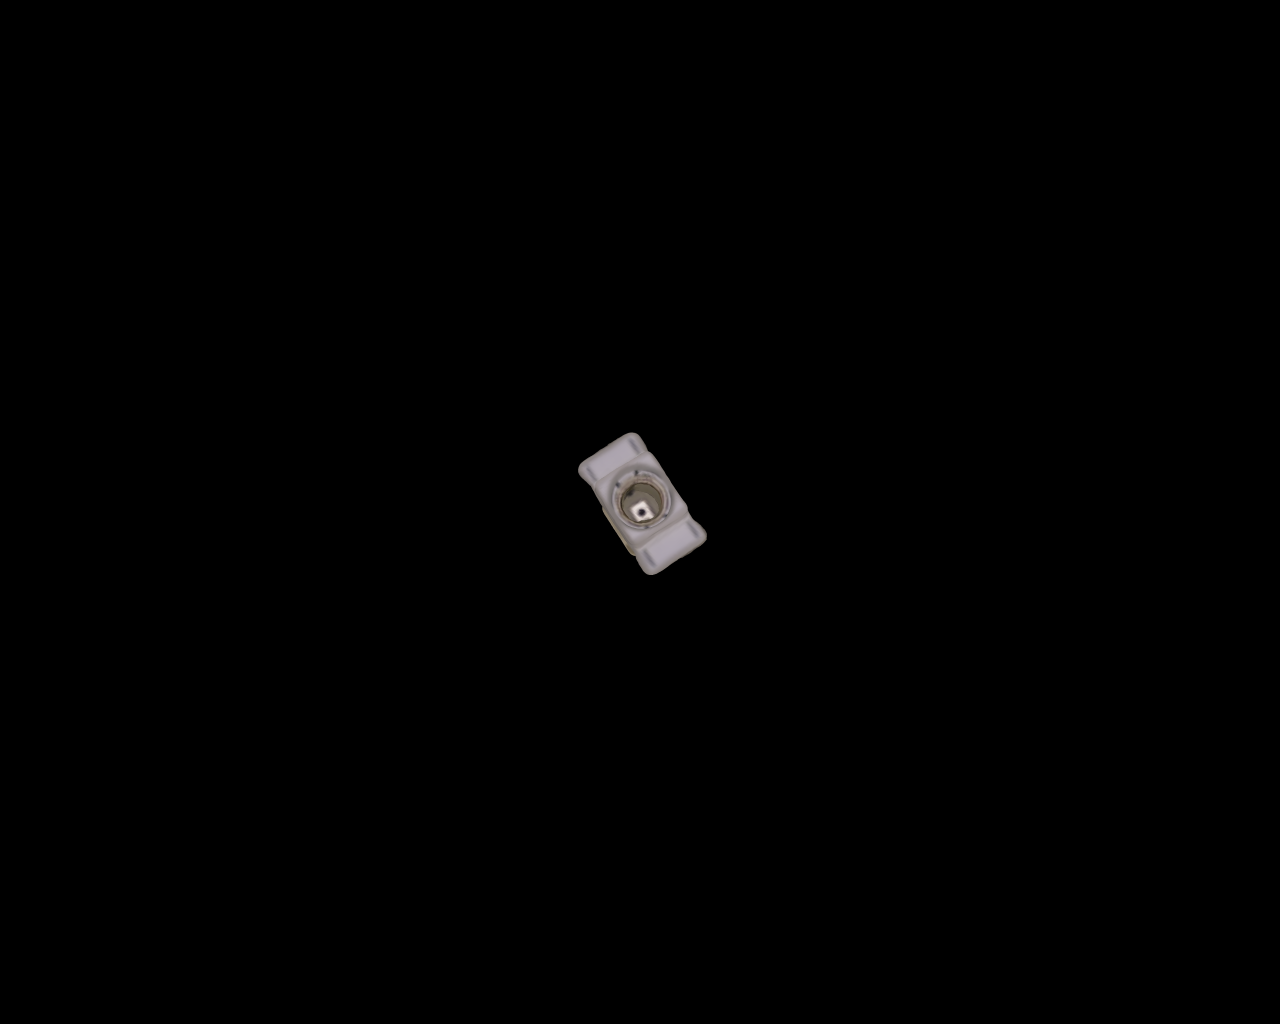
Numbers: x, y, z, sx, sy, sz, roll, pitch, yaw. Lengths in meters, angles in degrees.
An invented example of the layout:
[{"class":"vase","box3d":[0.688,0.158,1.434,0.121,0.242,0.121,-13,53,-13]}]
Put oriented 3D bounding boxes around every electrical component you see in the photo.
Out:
[{"class":"electrical component","box3d":[0.001,-0.003,0.650,0.042,0.081,0.063,-31,-11,-7]}]
